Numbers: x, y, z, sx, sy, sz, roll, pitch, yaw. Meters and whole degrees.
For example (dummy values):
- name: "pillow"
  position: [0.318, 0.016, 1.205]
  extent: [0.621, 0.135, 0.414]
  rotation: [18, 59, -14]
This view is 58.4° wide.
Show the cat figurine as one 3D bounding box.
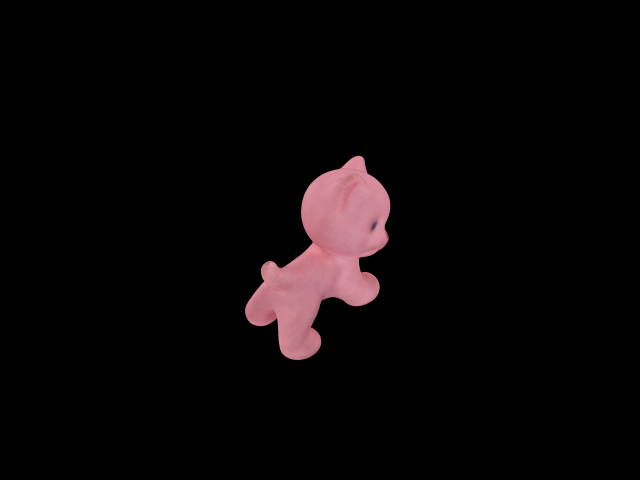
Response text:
- name: "cat figurine"
  position: [0.004, 0.001, 0.400]
  extent: [0.067, 0.118, 0.128]
  rotation: [32, 54, 27]
